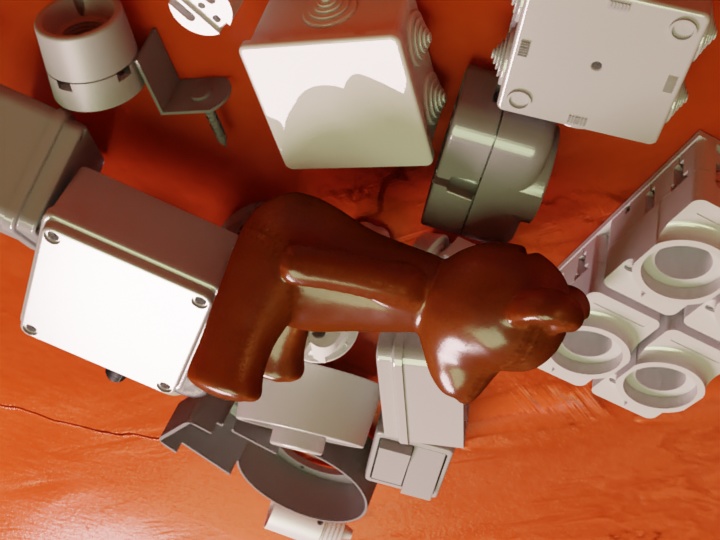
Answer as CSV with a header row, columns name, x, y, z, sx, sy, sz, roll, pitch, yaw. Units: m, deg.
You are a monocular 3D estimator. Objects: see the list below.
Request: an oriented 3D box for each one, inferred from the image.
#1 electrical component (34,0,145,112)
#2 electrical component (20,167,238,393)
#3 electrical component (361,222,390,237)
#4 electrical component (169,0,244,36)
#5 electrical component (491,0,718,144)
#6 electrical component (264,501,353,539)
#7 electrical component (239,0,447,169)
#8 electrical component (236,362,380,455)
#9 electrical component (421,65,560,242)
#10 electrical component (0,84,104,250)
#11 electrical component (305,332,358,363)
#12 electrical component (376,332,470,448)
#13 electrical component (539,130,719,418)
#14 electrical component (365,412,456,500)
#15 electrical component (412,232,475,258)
name,x,y,z,sx,sy,sz,roll,pitch,yaw
electrical component,-0.154,-0.125,0.611,0.055,0.055,0.047,6,136,14
electrical component,-0.140,0.009,0.651,0.109,0.056,0.108,24,135,-6
electrical component,0.000,0.000,0.699,0.035,0.061,0.035,10,141,8
electrical component,-0.076,-0.149,0.558,0.040,0.046,0.040,10,141,8
electrical component,0.118,-0.114,0.528,0.100,0.048,0.099,14,142,4
electrical component,-0.046,0.237,1.017,0.081,0.043,0.043,21,142,-6
electrical component,-0.006,-0.104,0.586,0.100,0.048,0.099,0,139,20
electrical component,-0.041,0.105,0.809,0.108,0.060,0.108,13,169,3
electrical component,0.075,-0.061,0.604,0.059,0.053,0.095,16,142,1
electrical component,-0.203,-0.058,0.660,0.057,0.078,0.113,24,172,-4
electrical component,-0.030,0.032,0.744,0.058,0.078,0.057,32,164,12
electrical component,0.048,0.064,0.746,0.057,0.078,0.113,5,140,10
electrical component,0.189,0.015,0.649,0.105,0.060,0.186,25,141,-10
electrical component,0.043,0.131,0.843,0.062,0.061,0.096,14,142,3
electrical component,0.059,0.006,0.688,0.055,0.066,0.048,27,147,20
